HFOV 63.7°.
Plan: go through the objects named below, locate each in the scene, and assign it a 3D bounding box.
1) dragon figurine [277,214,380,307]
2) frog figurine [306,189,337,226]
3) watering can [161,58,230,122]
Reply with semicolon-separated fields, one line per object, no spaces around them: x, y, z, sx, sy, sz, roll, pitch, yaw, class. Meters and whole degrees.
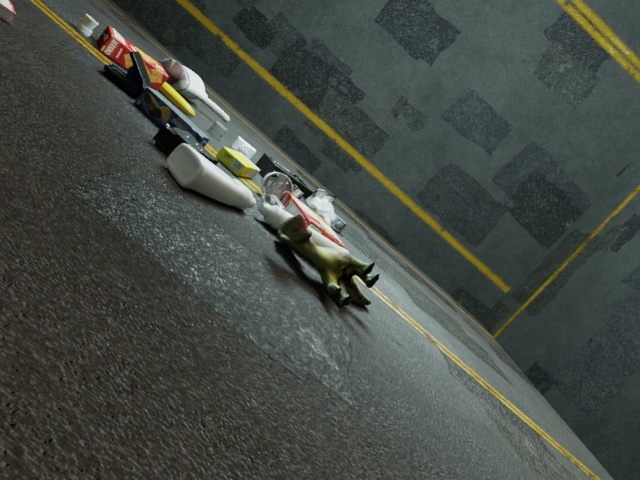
0.005;0.045;1.197;0.245;0.123;0.404;39;-10;21;dragon figurine
0.006;-0.098;1.941;0.135;0.122;0.162;45;37;-59;frog figurine
-0.517;-0.612;2.080;0.350;0.103;0.224;43;10;12;watering can
